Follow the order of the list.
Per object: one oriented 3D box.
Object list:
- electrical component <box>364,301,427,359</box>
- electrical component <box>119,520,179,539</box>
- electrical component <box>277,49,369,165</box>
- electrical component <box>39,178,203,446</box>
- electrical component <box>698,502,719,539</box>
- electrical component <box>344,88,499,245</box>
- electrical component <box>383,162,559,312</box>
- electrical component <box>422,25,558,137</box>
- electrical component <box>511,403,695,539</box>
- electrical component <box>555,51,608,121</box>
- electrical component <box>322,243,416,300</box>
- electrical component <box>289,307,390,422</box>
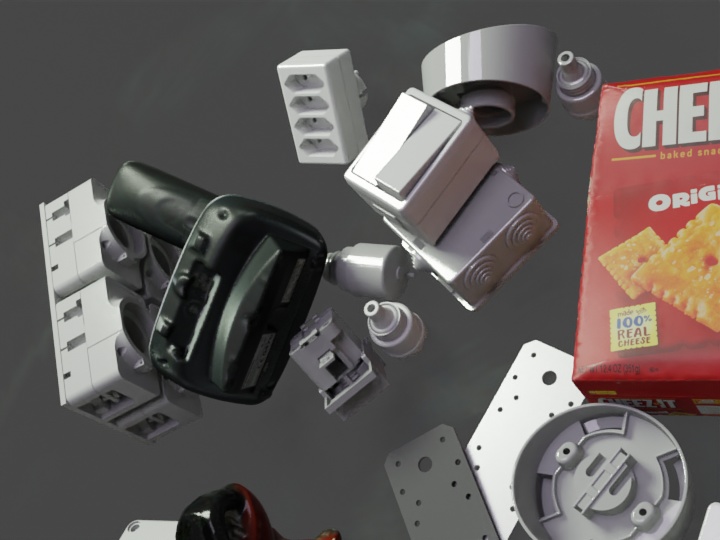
[{"bbox_3d":[0.021,0.038,0.752,0.035,0.061,0.035,-13,60,24],"label":"electrical component"},{"bbox_3d":[-0.125,0.226,0.720,0.109,0.056,0.108,-5,36,28],"label":"electrical component"},{"bbox_3d":[-0.019,-0.137,0.863,0.047,0.083,0.076,5,30,32],"label":"electrical component"},{"bbox_3d":[-0.185,0.030,0.847,0.060,0.105,0.186,-28,55,15],"label":"electrical component"},{"bbox_3d":[0.222,0.182,0.571,0.100,0.048,0.099,13,73,34],"label":"electrical component"},{"bbox_3d":[0.045,-0.078,0.735,0.062,0.061,0.096,34,86,37],"label":"electrical component"},{"bbox_3d":[0.077,-0.034,0.765,0.099,0.048,0.099,-46,53,2],"label":"electrical component"},{"bbox_3d":[0.094,-0.139,0.781,0.099,0.099,0.064,-7,69,27],"label":"electrical component"},{"bbox_3d":[0.145,0.128,0.633,0.099,0.064,0.099,-13,60,24],"label":"electrical component"},{"bbox_3d":[0.155,-0.133,0.762,0.035,0.061,0.035,-13,60,24],"label":"electrical component"},{"bbox_3d":[0.000,0.000,0.797,0.078,0.040,0.040,5,69,32],"label":"electrical component"},{"bbox_3d":[-0.016,0.063,0.751,0.042,0.063,0.081,-39,11,6],"label":"electrical component"}]
